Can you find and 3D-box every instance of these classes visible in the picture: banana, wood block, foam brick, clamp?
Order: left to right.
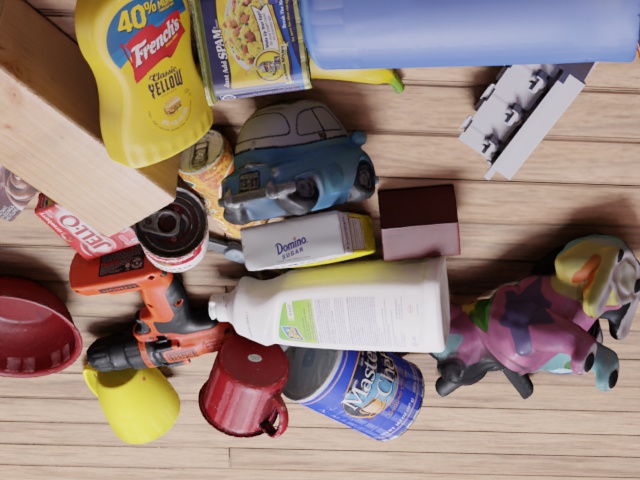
[{"bbox_3d":[-0.223,-0.102,0.917,0.090,0.091,0.205,-26,135,28],"label":"wood block"},{"bbox_3d":[-0.024,-0.145,0.906,0.198,0.037,0.070,1,140,-1],"label":"banana"},{"bbox_3d":[0.098,-0.017,1.054,0.078,0.051,0.053,-4,140,5],"label":"foam brick"},{"bbox_3d":[0.196,0.139,1.259,0.120,0.039,0.171,-8,137,0],"label":"clamp"}]

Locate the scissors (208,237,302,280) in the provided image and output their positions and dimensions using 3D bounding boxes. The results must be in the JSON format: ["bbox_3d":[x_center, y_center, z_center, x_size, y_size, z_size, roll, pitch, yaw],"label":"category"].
[{"bbox_3d":[-0.072,0.006,1.111,0.096,0.016,0.201,-33,131,32],"label":"scissors"}]

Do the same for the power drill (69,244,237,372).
[{"bbox_3d":[-0.199,0.077,1.168,0.184,0.057,0.187,-14,142,10],"label":"power drill"}]

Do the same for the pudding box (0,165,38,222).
[{"bbox_3d":[-0.303,-0.072,0.994,0.090,0.039,0.114,25,135,-28],"label":"pudding box"}]

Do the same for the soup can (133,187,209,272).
[{"bbox_3d":[-0.140,-0.008,1.022,0.068,0.068,0.102,3,170,-5],"label":"soup can"}]

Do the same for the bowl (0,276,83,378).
[{"bbox_3d":[-0.340,0.088,1.180,0.162,0.055,0.162,0,141,0],"label":"bowl"}]

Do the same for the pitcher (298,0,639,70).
[{"bbox_3d":[0.108,-0.191,0.776,0.243,0.145,0.149,-3,127,9],"label":"pitcher"}]

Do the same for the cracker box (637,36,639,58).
[{"bbox_3d":[0.340,-0.107,0.814,0.164,0.213,0.072,-13,141,16],"label":"cracker box"}]

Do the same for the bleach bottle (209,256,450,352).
[{"bbox_3d":[0.005,0.064,1.109,0.251,0.068,0.102,0,118,15],"label":"bleach bottle"}]

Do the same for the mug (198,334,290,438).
[{"bbox_3d":[-0.074,0.165,1.170,0.093,0.117,0.082,-18,143,-36],"label":"mug"}]

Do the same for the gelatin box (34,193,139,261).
[{"bbox_3d":[-0.227,-0.021,1.065,0.073,0.030,0.089,-17,138,20],"label":"gelatin box"}]

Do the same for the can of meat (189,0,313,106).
[{"bbox_3d":[-0.053,-0.163,0.844,0.084,0.057,0.102,-7,106,4],"label":"can of meat"}]

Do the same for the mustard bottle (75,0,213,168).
[{"bbox_3d":[-0.143,-0.159,0.840,0.058,0.096,0.191,24,135,40],"label":"mustard bottle"}]

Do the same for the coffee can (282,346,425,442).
[{"bbox_3d":[0.037,0.162,1.235,0.140,0.103,0.103,30,132,-32],"label":"coffee can"}]

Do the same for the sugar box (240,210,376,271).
[{"bbox_3d":[-0.007,0.002,1.007,0.093,0.048,0.176,-10,180,12],"label":"sugar box"}]

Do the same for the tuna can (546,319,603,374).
[{"bbox_3d":[0.268,0.104,1.178,0.086,0.086,0.033,-14,141,16],"label":"tuna can"}]
